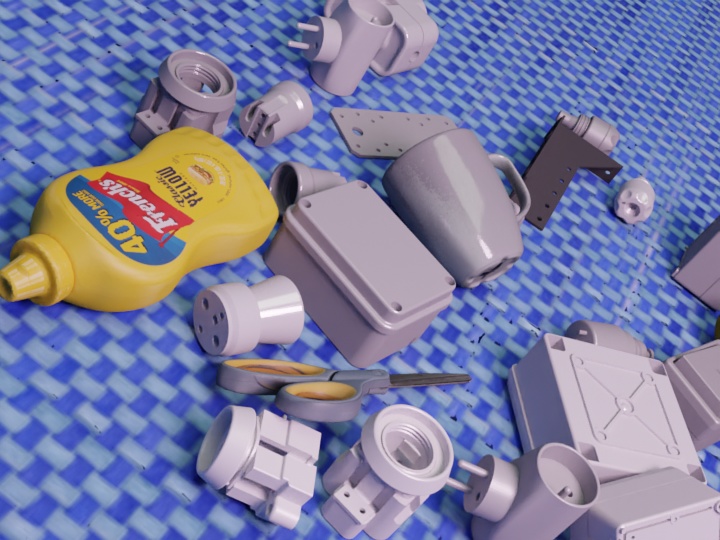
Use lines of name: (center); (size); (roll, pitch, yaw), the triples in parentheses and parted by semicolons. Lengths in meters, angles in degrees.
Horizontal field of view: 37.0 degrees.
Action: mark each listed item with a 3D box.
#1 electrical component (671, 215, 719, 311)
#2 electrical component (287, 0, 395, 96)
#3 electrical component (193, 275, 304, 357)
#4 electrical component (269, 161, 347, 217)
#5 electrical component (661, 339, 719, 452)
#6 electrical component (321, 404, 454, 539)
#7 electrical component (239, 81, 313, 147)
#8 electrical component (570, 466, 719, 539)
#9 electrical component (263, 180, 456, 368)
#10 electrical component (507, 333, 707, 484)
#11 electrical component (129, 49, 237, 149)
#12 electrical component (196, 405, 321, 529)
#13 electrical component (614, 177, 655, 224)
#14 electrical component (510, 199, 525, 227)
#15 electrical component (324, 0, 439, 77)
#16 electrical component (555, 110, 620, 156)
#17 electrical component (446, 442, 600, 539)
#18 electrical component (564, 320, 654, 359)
electrical component: (0.335, -0.018, 0.953); (0.061, 0.096, 0.061); (39, 40, 5)
electrical component: (-0.022, -0.190, 0.895); (0.079, 0.077, 0.043); (3, 49, -33)
electrical component: (-0.069, 0.028, 0.667); (0.055, 0.045, 0.045); (-9, 56, -39)
electrical component: (-0.037, -0.057, 0.781); (0.046, 0.040, 0.040); (4, 48, -39)
electrical component: (0.262, 0.094, 0.817); (0.096, 0.061, 0.061); (-12, 58, -42)
electrical component: (0.019, 0.116, 0.630); (0.058, 0.057, 0.078); (44, 40, 12)
electrical component: (-0.065, -0.119, 0.825); (0.040, 0.040, 0.046); (42, 46, 9)
electrical component: (0.181, 0.163, 0.665); (0.096, 0.061, 0.061); (-9, 16, -21)
electrical component: (0.000, 0.000, 0.734); (0.078, 0.057, 0.113); (-23, 65, -46)
electrical component: (0.167, 0.109, 0.740); (0.109, 0.056, 0.108); (14, 43, -23)
electrical component: (-0.123, -0.120, 0.770); (0.058, 0.057, 0.078); (44, 40, 12)
electrical component: (-0.057, 0.105, 0.598); (0.055, 0.048, 0.066); (29, 39, -19)
electrical component: (0.257, -0.069, 1.001); (0.035, 0.035, 0.061); (35, 37, 0)
electrical component: (0.103, -0.053, 0.878); (0.035, 0.035, 0.061); (-22, 62, -46)
electrical component: (0.022, -0.226, 0.981); (0.095, 0.053, 0.059); (48, 41, 16)
electrical component: (0.218, -0.135, 1.040); (0.061, 0.035, 0.035); (30, 39, -2)
electrical component: (0.088, 0.134, 0.643); (0.079, 0.077, 0.044); (25, 40, -11)
electrical component: (0.190, 0.061, 0.817); (0.078, 0.040, 0.040); (9, 45, -27)
